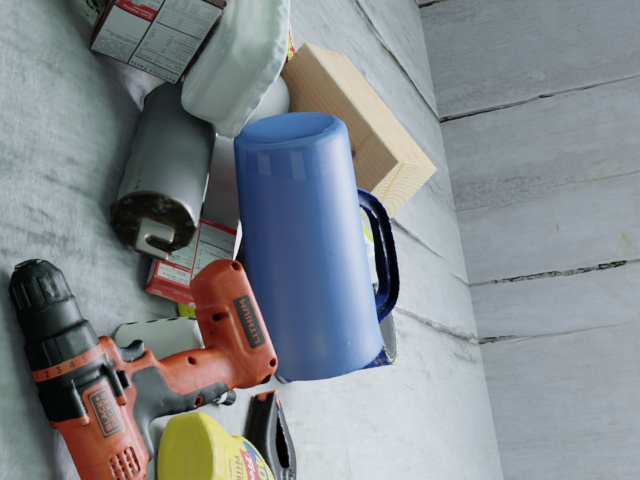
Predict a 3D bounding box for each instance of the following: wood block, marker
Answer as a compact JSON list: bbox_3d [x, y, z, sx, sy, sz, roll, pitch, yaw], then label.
[{"bbox_3d":[0.033,-0.132,1.296,0.090,0.091,0.206,4,45,-53],"label":"wood block"},{"bbox_3d":[-0.110,0.149,1.042,0.121,0.020,0.020,35,45,-69],"label":"marker"}]

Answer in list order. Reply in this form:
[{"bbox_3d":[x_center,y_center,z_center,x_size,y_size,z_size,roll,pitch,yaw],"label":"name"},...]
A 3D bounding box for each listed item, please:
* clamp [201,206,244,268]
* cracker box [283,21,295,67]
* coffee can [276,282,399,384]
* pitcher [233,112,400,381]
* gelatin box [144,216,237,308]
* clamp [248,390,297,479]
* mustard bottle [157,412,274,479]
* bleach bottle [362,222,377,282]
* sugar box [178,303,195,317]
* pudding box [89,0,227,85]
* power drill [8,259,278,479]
[{"bbox_3d":[-0.089,-0.011,1.212,0.120,0.039,0.171,-58,134,-51],"label":"clamp"},{"bbox_3d":[-0.096,-0.283,1.327,0.213,0.072,0.164,35,45,-70],"label":"cracker box"},{"bbox_3d":[0.015,0.113,1.293,0.102,0.140,0.103,-12,90,-75],"label":"coffee can"},{"bbox_3d":[-0.007,0.001,1.044,0.149,0.145,0.243,-62,149,-64],"label":"pitcher"},{"bbox_3d":[-0.120,0.019,1.001,0.073,0.030,0.089,21,49,-18],"label":"gelatin box"},{"bbox_3d":[-0.049,0.265,1.141,0.164,0.036,0.210,34,45,-69],"label":"clamp"},{"bbox_3d":[-0.086,0.229,0.996,0.191,0.058,0.096,51,28,-60],"label":"mustard bottle"},{"bbox_3d":[0.007,-0.054,1.445,0.251,0.068,0.102,63,8,26],"label":"bleach bottle"},{"bbox_3d":[-0.093,0.081,1.109,0.176,0.048,0.093,1,78,-73],"label":"sugar box"},{"bbox_3d":[-0.144,-0.199,0.950,0.090,0.114,0.039,20,51,-22],"label":"pudding box"},{"bbox_3d":[-0.131,0.079,0.809,0.187,0.057,0.184,-25,99,-40],"label":"power drill"}]
